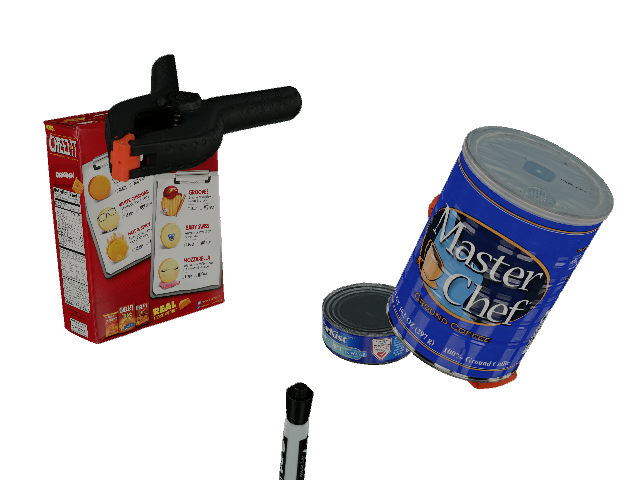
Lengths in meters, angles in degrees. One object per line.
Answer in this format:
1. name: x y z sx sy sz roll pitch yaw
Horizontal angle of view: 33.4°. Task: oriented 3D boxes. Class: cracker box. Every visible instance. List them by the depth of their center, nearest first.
1. cracker box: -0.181 -0.024 1.063 0.072 0.214 0.163 14 22 43

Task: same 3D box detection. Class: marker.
1. marker: -0.019 0.150 0.753 0.020 0.121 0.020 4 32 -3

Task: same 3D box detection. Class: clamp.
1. clamp: -0.104 -0.090 0.747 0.120 0.039 0.171 17 29 26

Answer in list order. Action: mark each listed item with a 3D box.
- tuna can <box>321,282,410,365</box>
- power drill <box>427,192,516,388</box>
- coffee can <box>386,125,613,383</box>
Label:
1. tuna can: 0.044 0.073 0.936 0.086 0.034 0.086 1 28 -1
2. power drill: 0.170 0.057 1.120 0.057 0.188 0.184 -10 25 -14
3. coffee can: 0.116 0.010 0.714 0.102 0.140 0.103 16 32 -11
